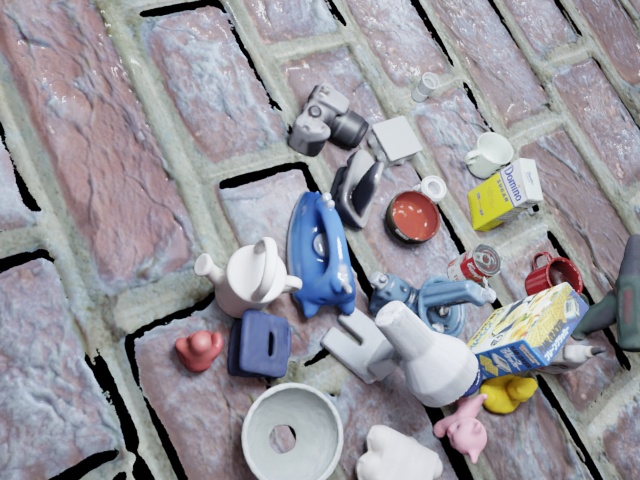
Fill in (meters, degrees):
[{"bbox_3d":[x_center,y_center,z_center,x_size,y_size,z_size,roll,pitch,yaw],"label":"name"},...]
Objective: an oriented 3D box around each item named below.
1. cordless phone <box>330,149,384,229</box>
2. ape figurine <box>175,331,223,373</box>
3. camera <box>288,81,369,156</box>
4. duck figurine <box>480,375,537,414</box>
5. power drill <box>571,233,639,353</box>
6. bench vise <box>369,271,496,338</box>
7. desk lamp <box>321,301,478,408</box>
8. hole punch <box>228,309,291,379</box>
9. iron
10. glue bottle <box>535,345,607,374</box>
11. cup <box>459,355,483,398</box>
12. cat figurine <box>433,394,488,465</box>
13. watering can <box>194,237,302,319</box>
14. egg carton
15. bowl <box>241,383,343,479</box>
[{"bbox_3d":[0.091,-0.117,1.088,0.094,0.184,0.147,20,64,-13],"label":"cordless phone"},{"bbox_3d":[-0.192,0.171,0.917,0.078,0.092,0.076,15,65,-15],"label":"ape figurine"},{"bbox_3d":[0.026,-0.237,1.158,0.137,0.100,0.143,29,62,-8],"label":"camera"},{"bbox_3d":[0.366,0.289,1.094,0.105,0.086,0.077,-10,74,-24],"label":"duck figurine"},{"bbox_3d":[0.597,0.123,1.179,0.076,0.208,0.229,10,67,-17],"label":"power drill"},{"bbox_3d":[0.194,0.113,1.019,0.208,0.219,0.121,9,67,-18],"label":"bench vise"},{"bbox_3d":[0.132,0.187,0.969,0.203,0.213,0.118,39,61,-3],"label":"desk lamp"},{"bbox_3d":[-0.095,0.174,0.955,0.101,0.091,0.108,9,67,-18],"label":"hole punch"},{"bbox_3d":[0.009,0.004,1.034,0.119,0.141,0.258,-3,71,-22],"label":"iron"},{"bbox_3d":[0.487,0.227,1.116,0.078,0.173,0.037,14,65,-15],"label":"glue bottle"},{"bbox_3d":[0.225,0.240,1.052,0.118,0.094,0.092,34,62,-6],"label":"cup"},{"bbox_3d":[0.264,0.330,1.020,0.067,0.117,0.128,35,61,-5],"label":"cat figurine"},{"bbox_3d":[-0.114,0.060,0.933,0.173,0.193,0.101,-12,74,-25],"label":"watering can"},{"bbox_3d":[0.135,0.387,0.974,0.150,0.069,0.107,30,62,-8],"label":"egg carton"},{"bbox_3d":[-0.052,0.319,0.924,0.168,0.074,0.167,8,67,-18],"label":"bowl"}]
